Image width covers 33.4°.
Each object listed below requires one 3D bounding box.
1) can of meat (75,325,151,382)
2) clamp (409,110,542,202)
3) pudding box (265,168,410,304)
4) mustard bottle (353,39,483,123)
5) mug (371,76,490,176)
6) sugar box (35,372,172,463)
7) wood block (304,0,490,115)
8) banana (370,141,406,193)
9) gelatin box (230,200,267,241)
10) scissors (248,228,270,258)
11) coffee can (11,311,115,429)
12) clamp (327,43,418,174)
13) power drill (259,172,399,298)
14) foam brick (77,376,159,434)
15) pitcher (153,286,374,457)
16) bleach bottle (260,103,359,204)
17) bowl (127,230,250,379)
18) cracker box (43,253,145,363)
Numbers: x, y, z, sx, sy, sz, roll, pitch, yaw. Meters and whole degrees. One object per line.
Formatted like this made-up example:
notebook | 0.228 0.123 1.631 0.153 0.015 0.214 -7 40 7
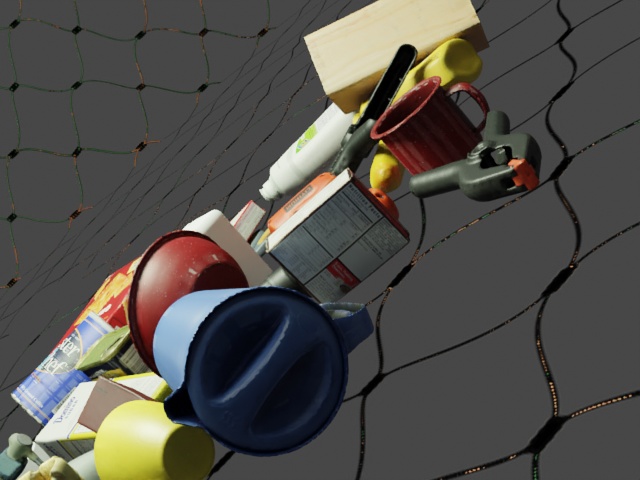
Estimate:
can of meat | -0.221 0.151 1.231 0.102 0.084 0.057 -23 24 51
clamp | 0.146 -0.066 0.986 0.120 0.039 0.171 -43 16 6
pudding box | 0.017 0.000 1.034 0.113 0.090 0.039 -41 17 11
mustard bottle | 0.107 -0.175 1.325 0.192 0.058 0.096 -31 4 37
mug | 0.122 -0.114 1.092 0.117 0.081 0.093 -35 18 28
sugar box | -0.221 0.192 1.151 0.177 0.048 0.093 -16 29 43
wood block | 0.098 -0.250 1.351 0.206 0.090 0.090 -24 -16 12
banana | 0.079 -0.095 1.192 0.197 0.037 0.070 -71 -13 -55
gelatin box | -0.115 -0.001 1.425 0.073 0.030 0.089 -43 12 44
scissors | -0.086 0.031 1.339 0.096 0.016 0.201 -39 16 24
coffee can | -0.294 0.173 1.317 0.140 0.102 0.103 -47 16 -14
clamp | 0.046 -0.113 1.245 0.210 0.036 0.164 -57 6 39
power drill | -0.008 0.001 1.157 0.184 0.057 0.188 -39 19 2
foam brick | -0.184 0.172 1.030 0.078 0.051 0.053 18 79 41
pitcher | -0.065 0.099 0.938 0.145 0.149 0.243 -70 17 -6
bleach bottle | 0.016 -0.145 1.471 0.251 0.068 0.102 -42 15 12
bowl | -0.120 0.069 1.099 0.055 0.162 0.162 -2 40 39
cracker box | -0.296 0.119 1.521 0.164 0.072 0.213 -30 21 41
